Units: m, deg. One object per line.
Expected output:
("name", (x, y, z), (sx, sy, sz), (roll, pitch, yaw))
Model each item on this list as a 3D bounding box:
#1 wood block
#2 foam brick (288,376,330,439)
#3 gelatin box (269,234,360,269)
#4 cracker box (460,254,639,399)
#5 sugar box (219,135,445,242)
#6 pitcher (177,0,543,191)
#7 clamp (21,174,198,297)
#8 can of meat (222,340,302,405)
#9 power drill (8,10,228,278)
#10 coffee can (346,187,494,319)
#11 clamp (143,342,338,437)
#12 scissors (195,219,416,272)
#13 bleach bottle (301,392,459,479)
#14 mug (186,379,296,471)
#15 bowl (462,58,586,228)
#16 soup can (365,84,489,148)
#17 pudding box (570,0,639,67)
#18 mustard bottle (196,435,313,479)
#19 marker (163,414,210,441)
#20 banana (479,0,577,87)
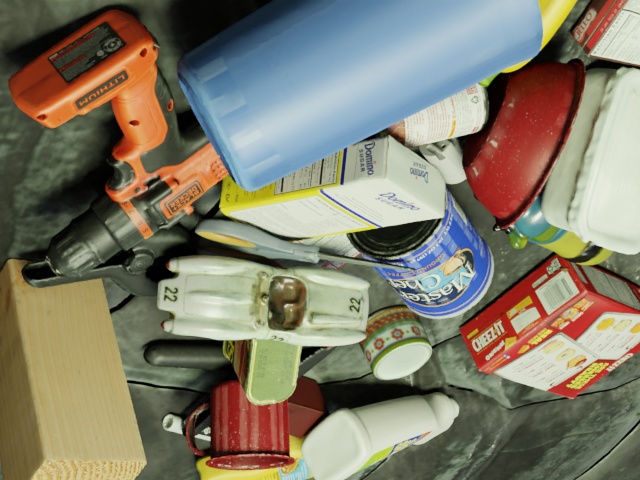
("wood block", (-0.228, 0.126, 0.922), (0.090, 0.206, 0.090), (8, 134, -35))
("foam brick", (-0.037, 0.188, 1.232), (0.053, 0.051, 0.078), (-40, 141, 20))
("gelatin box", (-0.007, 0.001, 1.032), (0.073, 0.030, 0.089), (-36, 141, 16))
("cracker box", (0.298, 0.107, 1.292), (0.213, 0.072, 0.164), (20, 127, -44))
("sugar box", (0.009, -0.040, 0.911), (0.177, 0.048, 0.093), (-11, 155, 34))
("pitcher", (0.025, -0.135, 0.773), (0.242, 0.145, 0.149), (-29, 135, -5))
("clamp", (-0.165, 0.003, 0.944), (0.171, 0.039, 0.120), (9, 130, -42))
("can of meat", (-0.056, 0.100, 1.058), (0.057, 0.084, 0.102), (-3, 120, -20))
("power drill", (-0.160, -0.069, 0.813), (0.184, 0.057, 0.187), (-38, 146, -10))
("coffee can", (0.097, 0.002, 1.026), (0.103, 0.103, 0.140), (-31, 143, 10))
("clamp", (-0.077, 0.142, 1.162), (0.209, 0.036, 0.164), (-15, 139, -10))
("scissors", (-0.023, 0.006, 0.942), (0.202, 0.016, 0.096), (5, 166, 22))
("bleach bottle", (0.094, 0.228, 1.306), (0.250, 0.068, 0.103), (-8, 150, -48))
("mug", (-0.084, 0.194, 1.113), (0.117, 0.081, 0.093), (-9, 158, 17))
("bowl", (0.168, -0.094, 0.933), (0.055, 0.162, 0.162), (23, 131, -6))
("soup can", (0.083, -0.113, 0.903), (0.102, 0.068, 0.068), (-15, 143, -13))
("pudding box", (0.289, -0.197, 0.932), (0.113, 0.039, 0.090), (5, 135, -30))
("mustard bottle", (-0.054, 0.277, 1.328), (0.191, 0.058, 0.096), (-16, 144, -8))
("marker", (-0.135, 0.226, 1.254), (0.020, 0.020, 0.121), (-39, 141, 21))
("banana", (0.194, -0.206, 0.853), (0.037, 0.069, 0.198), (32, 119, 2))
